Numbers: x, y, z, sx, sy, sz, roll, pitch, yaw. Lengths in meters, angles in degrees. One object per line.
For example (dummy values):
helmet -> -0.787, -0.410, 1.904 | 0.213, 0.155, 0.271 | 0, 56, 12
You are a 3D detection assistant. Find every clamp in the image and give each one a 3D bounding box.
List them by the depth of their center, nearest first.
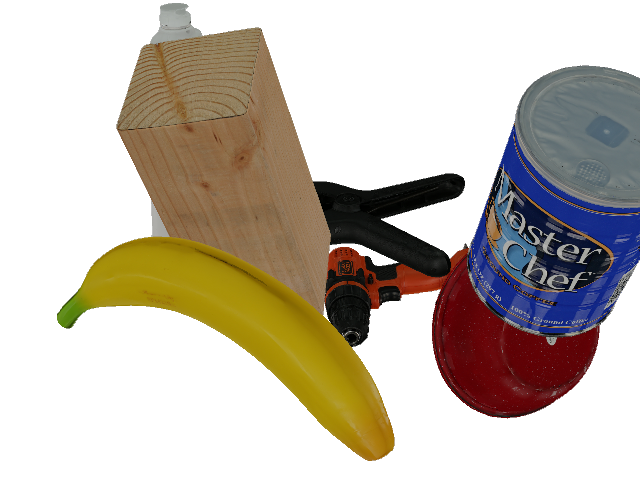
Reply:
clamp -> 0.034, -0.027, 0.994 | 0.210, 0.036, 0.164 | 8, 31, 16

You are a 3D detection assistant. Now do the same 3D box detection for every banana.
banana -> -0.045, 0.042, 0.537 | 0.198, 0.070, 0.037 | 21, 25, 23

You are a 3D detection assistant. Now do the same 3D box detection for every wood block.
wood block -> -0.061, -0.037, 0.768 | 0.090, 0.090, 0.206 | -5, -43, 14

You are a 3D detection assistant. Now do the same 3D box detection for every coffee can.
coffee can -> 0.154, -0.021, 0.650 | 0.102, 0.103, 0.140 | 0, -36, -7

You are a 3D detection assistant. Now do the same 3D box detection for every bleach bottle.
bleach bottle -> -0.143, -0.114, 1.095 | 0.068, 0.251, 0.102 | 5, 27, 13

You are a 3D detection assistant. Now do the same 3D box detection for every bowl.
bowl -> 0.177, 0.076, 0.894 | 0.161, 0.162, 0.055 | 0, 5, -22

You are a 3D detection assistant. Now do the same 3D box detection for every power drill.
power drill -> 0.097, 0.060, 1.221 | 0.187, 0.057, 0.184 | -1, 28, -1
